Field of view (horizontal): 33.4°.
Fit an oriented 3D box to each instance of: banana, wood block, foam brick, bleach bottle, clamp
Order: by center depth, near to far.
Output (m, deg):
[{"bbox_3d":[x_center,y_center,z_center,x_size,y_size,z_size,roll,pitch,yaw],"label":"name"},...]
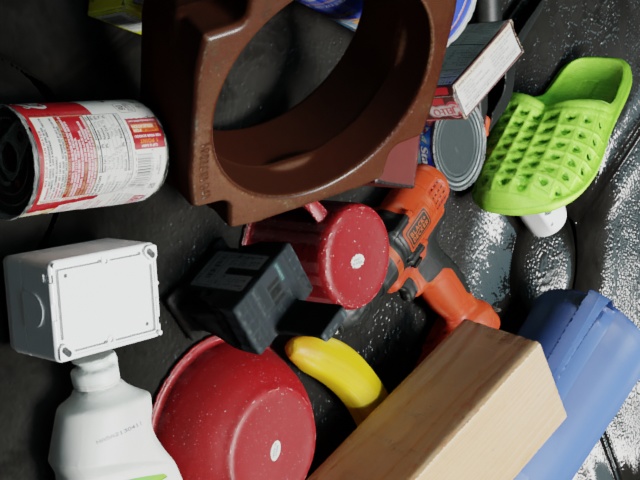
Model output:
[{"bbox_3d":[-0.123,0.193,0.721,0.102,0.068,0.251,-22,108,-46],"label":"bleach bottle"},{"bbox_3d":[0.033,-0.070,0.856,0.051,0.078,0.053,3,94,-50],"label":"foam brick"},{"bbox_3d":[0.100,0.171,0.882,0.205,0.090,0.091,-42,124,-25],"label":"wood block"},{"bbox_3d":[0.029,0.135,0.895,0.197,0.037,0.069,61,30,-31],"label":"banana"},{"bbox_3d":[0.162,-0.188,1.018,0.120,0.039,0.171,31,71,-44],"label":"clamp"}]

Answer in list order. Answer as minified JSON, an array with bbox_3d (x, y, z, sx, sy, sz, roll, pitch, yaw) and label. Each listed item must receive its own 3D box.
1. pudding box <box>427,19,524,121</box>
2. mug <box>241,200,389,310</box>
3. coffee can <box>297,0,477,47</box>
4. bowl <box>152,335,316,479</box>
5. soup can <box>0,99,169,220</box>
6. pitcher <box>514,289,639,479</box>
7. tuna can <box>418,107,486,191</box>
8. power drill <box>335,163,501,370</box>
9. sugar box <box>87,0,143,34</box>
[{"bbox_3d":[0.110,-0.146,0.925,0.113,0.090,0.039,-50,128,-33],"label":"pudding box"},{"bbox_3d":[-0.005,0.001,0.816,0.093,0.082,0.117,-51,129,-32],"label":"mug"},{"bbox_3d":[0.044,-0.211,0.834,0.140,0.103,0.103,17,82,-48],"label":"coffee can"},{"bbox_3d":[-0.053,0.151,0.799,0.161,0.055,0.162,-8,100,-48],"label":"bowl"},{"bbox_3d":[-0.152,-0.052,0.655,0.102,0.069,0.068,-11,103,-48],"label":"soup can"},{"bbox_3d":[0.217,0.167,1.051,0.149,0.145,0.242,52,59,-19],"label":"pitcher"},{"bbox_3d":[0.116,-0.089,0.980,0.085,0.034,0.086,-7,99,-48],"label":"tuna can"},{"bbox_3d":[0.083,0.054,0.941,0.184,0.057,0.187,-53,130,-29],"label":"power drill"},{"bbox_3d":[-0.098,-0.225,0.715,0.093,0.048,0.176,12,82,-51],"label":"sugar box"}]
